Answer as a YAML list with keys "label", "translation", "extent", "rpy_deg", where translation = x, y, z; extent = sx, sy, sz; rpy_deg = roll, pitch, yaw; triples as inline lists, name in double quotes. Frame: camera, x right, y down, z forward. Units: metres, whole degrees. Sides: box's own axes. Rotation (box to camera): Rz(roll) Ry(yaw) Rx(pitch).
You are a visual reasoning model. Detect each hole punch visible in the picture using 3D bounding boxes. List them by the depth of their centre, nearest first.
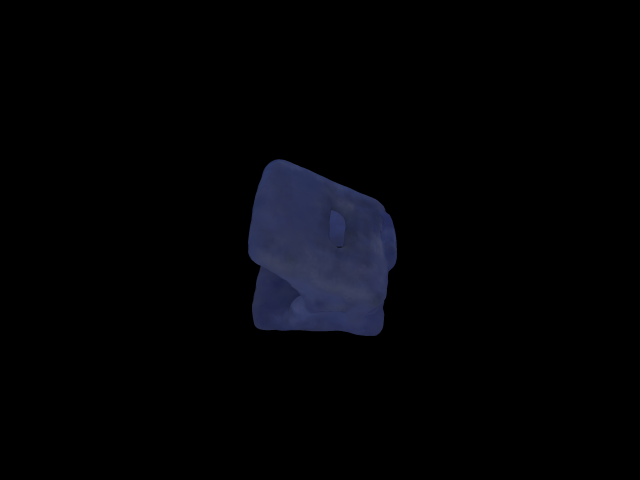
- label: "hole punch"
  translation: [0.004, 0.001, 0.400]
  extent: [0.101, 0.091, 0.108]
  rpy_deg: [2, 43, 2]
